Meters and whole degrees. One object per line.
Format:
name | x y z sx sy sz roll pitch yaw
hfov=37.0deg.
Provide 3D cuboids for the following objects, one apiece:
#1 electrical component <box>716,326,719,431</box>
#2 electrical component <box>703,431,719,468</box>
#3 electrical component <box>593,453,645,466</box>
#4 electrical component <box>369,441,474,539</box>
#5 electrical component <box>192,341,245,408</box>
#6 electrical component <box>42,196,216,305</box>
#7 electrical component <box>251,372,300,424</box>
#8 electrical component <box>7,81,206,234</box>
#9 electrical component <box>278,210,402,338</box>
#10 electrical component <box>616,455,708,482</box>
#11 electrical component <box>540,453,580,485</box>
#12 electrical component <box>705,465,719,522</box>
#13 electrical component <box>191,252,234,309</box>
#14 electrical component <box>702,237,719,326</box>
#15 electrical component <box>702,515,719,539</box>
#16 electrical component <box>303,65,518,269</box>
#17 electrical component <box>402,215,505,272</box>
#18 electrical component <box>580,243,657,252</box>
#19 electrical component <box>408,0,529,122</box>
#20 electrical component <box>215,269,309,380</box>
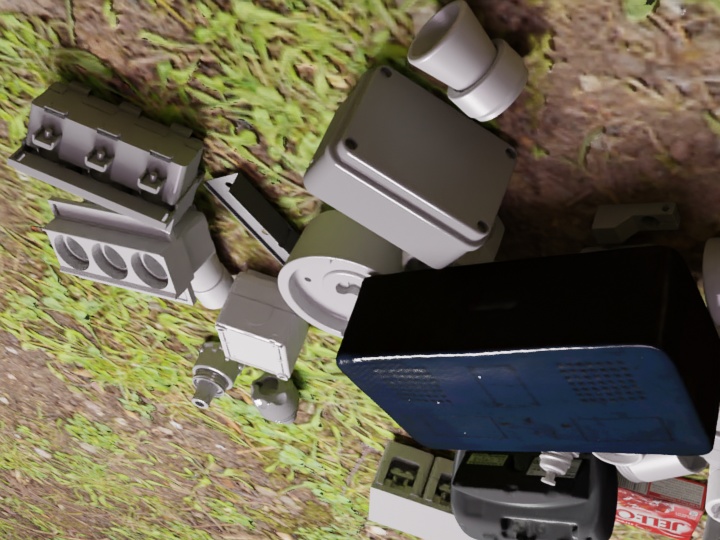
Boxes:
electrical component | 0.270 0.079 0.743 0.096 0.061 0.061 14 147 14
electrical component | 0.283 0.128 0.821 0.083 0.047 0.075 17 148 10
electrical component | 0.207 0.120 0.848 0.066 0.055 0.048 22 148 2
electrical component | 0.090 0.231 1.080 0.150 0.061 0.089 17 147 10
electrical component | -0.142 0.103 1.037 0.048 0.062 0.048 16 147 11
electrical component | -0.182 -0.023 0.857 0.121 0.063 0.078 12 133 29
electrical component | -0.080 0.129 1.054 0.043 0.043 0.062 7 146 24
electrical component | -0.180 -0.084 0.781 0.121 0.078 0.063 23 126 1
electrical component | 0.000 0.000 0.796 0.108 0.060 0.108 14 147 10
electrical component | 0.241 0.151 0.884 0.043 0.043 0.081 35 146 -19
electrical component | 0.167 0.138 0.884 0.040 0.078 0.040 20 165 6
electrical component | 0.311 0.179 0.877 0.055 0.047 0.055 16 147 11
electrical component | -0.131 0.003 0.905 0.044 0.044 0.065 5 148 27
electrical component | 0.241 0.005 0.660 0.047 0.055 0.055 -5 138 32
electrical component | 0.331 0.230 0.927 0.062 0.061 0.096 10 146 23
electrical component | 0.033 -0.063 0.667 0.113 0.078 0.057 31 150 -12
electrical component | 0.062 -0.017 0.737 0.058 0.057 0.078 -2 140 34
electrical component | 0.174 0.010 0.709 0.047 0.055 0.055 -8 137 35
electrical component | 0.061 -0.116 0.602 0.055 0.045 0.045 38 145 -24
electrical component | -0.081 0.048 0.925 0.062 0.061 0.096 18 156 8
